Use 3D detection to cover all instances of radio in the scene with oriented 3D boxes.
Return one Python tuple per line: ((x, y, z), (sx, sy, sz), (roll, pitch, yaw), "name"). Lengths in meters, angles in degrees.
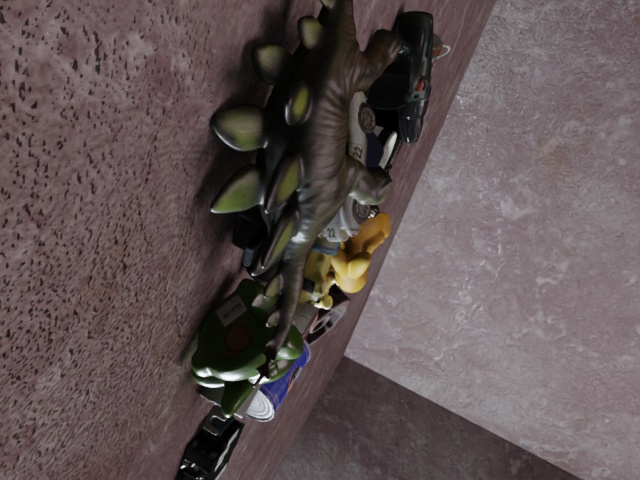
((0.130, -0.208, 1.084), (0.229, 0.073, 0.131), (-63, 169, -2), "radio")

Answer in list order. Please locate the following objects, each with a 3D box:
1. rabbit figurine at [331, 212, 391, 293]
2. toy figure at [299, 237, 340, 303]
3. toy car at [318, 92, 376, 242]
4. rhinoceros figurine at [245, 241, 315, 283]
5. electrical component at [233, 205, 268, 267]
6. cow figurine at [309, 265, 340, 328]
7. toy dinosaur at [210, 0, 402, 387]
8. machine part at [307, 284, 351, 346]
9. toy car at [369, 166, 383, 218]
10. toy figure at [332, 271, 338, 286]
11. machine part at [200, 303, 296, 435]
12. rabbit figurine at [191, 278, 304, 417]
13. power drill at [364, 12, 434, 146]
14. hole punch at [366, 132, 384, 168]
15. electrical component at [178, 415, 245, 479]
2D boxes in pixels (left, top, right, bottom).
((0.073, 0.025, 1.072), (0.162, 0.122, 0.173), (-51, 150, -80), "rabbit figurine")
((-0.016, 0.018, 0.901), (0.082, 0.089, 0.180), (-31, 136, -76), "toy figure")
((0.026, -0.098, 0.696), (0.056, 0.074, 0.201), (10, 82, -47), "toy car")
((-0.034, -0.007, 0.770), (0.190, 0.073, 0.112), (-51, 162, -49), "rhinoceros figurine")
((-0.072, -0.017, 0.635), (0.119, 0.048, 0.074), (-52, 163, -47), "electrical component")
((-0.023, 0.120, 1.117), (0.098, 0.068, 0.167), (-21, -153, 50), "cow figurine")
((-0.018, -0.068, 0.546), (0.198, 0.105, 0.470), (-26, 126, -47), "toy dinosaur")
((-0.009, 0.180, 1.230), (0.179, 0.056, 0.179), (-38, 160, -17), "machine part")
((0.051, -0.064, 0.935), (0.202, 0.053, 0.089), (145, -40, -63), "toy car")
((0.031, 0.075, 1.316), (0.057, 0.064, 0.154), (63, 34, -15), "toy figure")
((-0.109, 0.179, 0.828), (0.243, 0.079, 0.079), (-61, 168, -17), "machine part")
((-0.086, 0.159, 0.719), (0.159, 0.121, 0.170), (-46, 151, -6), "rabbit figurine")
((0.142, -0.262, 0.899), (0.207, 0.086, 0.231), (-29, 126, -57), "power drill")
((0.033, -0.123, 0.798), (0.142, 0.092, 0.115), (-59, 165, -8), "hole punch")
((-0.187, 0.363, 0.928), (0.134, 0.058, 0.115), (-68, 170, 18), "electrical component")
